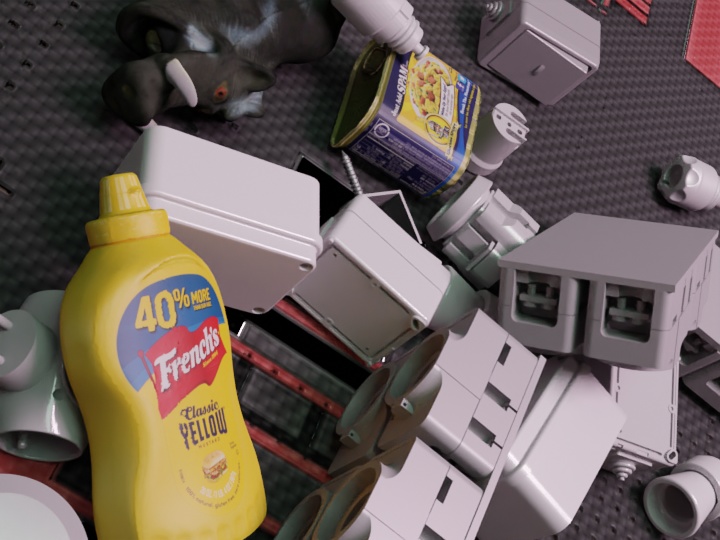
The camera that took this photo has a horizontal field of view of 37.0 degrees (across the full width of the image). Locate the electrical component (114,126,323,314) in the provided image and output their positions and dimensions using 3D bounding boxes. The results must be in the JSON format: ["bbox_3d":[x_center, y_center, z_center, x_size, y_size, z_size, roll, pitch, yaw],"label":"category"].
[{"bbox_3d":[-0.086,-0.025,0.617,0.113,0.078,0.057,17,54,-27],"label":"electrical component"}]

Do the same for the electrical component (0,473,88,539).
[{"bbox_3d":[-0.168,0.137,0.488,0.080,0.051,0.080,16,57,-27],"label":"electrical component"}]

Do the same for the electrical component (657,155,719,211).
[{"bbox_3d":[0.293,-0.071,0.930,0.062,0.043,0.043,20,56,-27],"label":"electrical component"}]

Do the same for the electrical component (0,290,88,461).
[{"bbox_3d":[-0.163,0.045,0.533,0.079,0.044,0.077,51,35,-52],"label":"electrical component"}]

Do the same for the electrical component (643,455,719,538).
[{"bbox_3d":[0.235,0.160,0.763,0.055,0.045,0.045,-16,76,-40],"label":"electrical component"}]

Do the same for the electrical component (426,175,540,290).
[{"bbox_3d":[0.084,-0.028,0.749,0.057,0.058,0.078,44,29,-4],"label":"electrical component"}]

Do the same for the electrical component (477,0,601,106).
[{"bbox_3d":[0.140,-0.185,0.872,0.096,0.062,0.061,25,54,-22],"label":"electrical component"}]

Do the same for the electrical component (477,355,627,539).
[{"bbox_3d":[0.107,0.112,0.677,0.057,0.078,0.113,49,48,-7],"label":"electrical component"}]

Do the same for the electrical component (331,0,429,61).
[{"bbox_3d":[0.016,-0.171,0.717,0.078,0.040,0.040,42,48,-24],"label":"electrical component"}]

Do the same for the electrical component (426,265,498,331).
[{"bbox_3d":[0.068,0.029,0.717,0.055,0.045,0.045,32,51,-17],"label":"electrical component"}]

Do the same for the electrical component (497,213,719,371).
[{"bbox_3d":[0.169,0.012,0.718,0.186,0.105,0.060,-25,121,-62],"label":"electrical component"}]

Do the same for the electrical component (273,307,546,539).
[{"bbox_3d":[0.021,0.116,0.596,0.060,0.105,0.186,40,50,-10],"label":"electrical component"}]

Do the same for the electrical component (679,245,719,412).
[{"bbox_3d":[0.294,0.061,0.847,0.150,0.062,0.089,37,50,-13],"label":"electrical component"}]

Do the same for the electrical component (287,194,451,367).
[{"bbox_3d":[0.000,0.000,0.671,0.096,0.062,0.061,42,42,-9],"label":"electrical component"}]

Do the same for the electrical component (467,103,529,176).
[{"bbox_3d":[0.099,-0.099,0.807,0.040,0.046,0.040,16,58,-27],"label":"electrical component"}]

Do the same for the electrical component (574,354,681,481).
[{"bbox_3d":[0.178,0.101,0.749,0.062,0.061,0.096,22,63,-24],"label":"electrical component"}]
